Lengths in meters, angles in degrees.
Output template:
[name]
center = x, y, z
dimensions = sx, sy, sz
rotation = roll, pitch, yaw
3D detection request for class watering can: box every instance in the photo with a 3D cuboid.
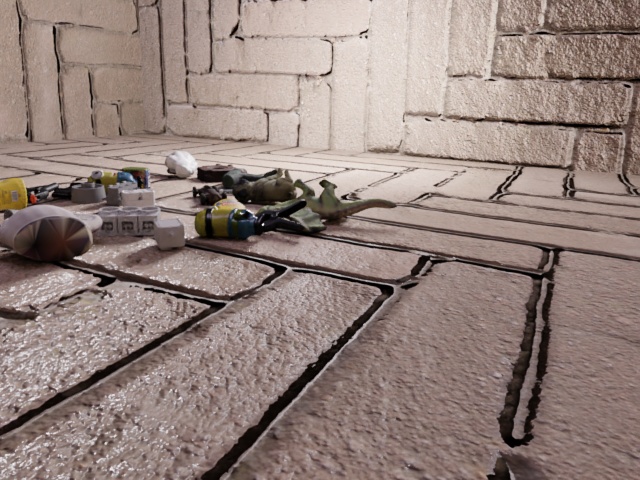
[watering can]
center = -0.657, -0.016, 1.145
dimensions = 0.349, 0.103, 0.226
rotation = -9, 19, -38

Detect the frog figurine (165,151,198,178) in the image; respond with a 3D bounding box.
[frog figurine]
center = -0.601, -0.330, 2.236
dimensions = 0.137, 0.123, 0.160
rotation = 17, -2, -19

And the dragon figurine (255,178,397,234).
[dragon figurine]
center = 0.005, -0.076, 1.504
dimensions = 0.410, 0.119, 0.248
rotation = 5, 33, 17
